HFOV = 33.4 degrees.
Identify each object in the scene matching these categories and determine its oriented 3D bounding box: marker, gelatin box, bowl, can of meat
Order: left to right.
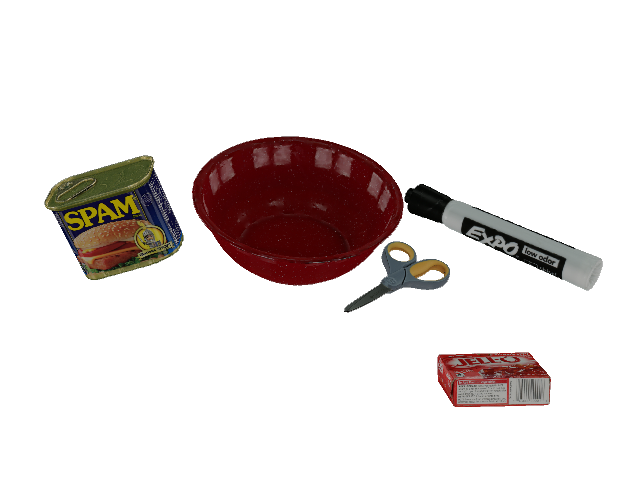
[{"bbox_3d":[-0.184,-0.019,0.968,0.102,0.084,0.057,-15,30,10],"label":"can of meat"},{"bbox_3d":[-0.019,-0.015,0.828,0.162,0.055,0.162,3,38,-3],"label":"bowl"},{"bbox_3d":[0.155,0.124,0.963,0.089,0.030,0.073,-1,11,-3],"label":"gelatin box"},{"bbox_3d":[0.100,-0.004,0.602,0.121,0.020,0.020,26,13,29],"label":"marker"}]

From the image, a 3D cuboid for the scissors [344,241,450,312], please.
[{"bbox_3d":[0.075,0.041,1.286,0.201,0.016,0.096,-10,41,-41],"label":"scissors"}]
